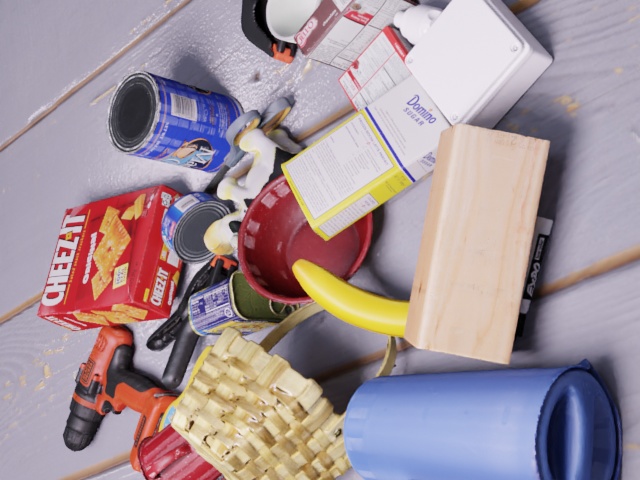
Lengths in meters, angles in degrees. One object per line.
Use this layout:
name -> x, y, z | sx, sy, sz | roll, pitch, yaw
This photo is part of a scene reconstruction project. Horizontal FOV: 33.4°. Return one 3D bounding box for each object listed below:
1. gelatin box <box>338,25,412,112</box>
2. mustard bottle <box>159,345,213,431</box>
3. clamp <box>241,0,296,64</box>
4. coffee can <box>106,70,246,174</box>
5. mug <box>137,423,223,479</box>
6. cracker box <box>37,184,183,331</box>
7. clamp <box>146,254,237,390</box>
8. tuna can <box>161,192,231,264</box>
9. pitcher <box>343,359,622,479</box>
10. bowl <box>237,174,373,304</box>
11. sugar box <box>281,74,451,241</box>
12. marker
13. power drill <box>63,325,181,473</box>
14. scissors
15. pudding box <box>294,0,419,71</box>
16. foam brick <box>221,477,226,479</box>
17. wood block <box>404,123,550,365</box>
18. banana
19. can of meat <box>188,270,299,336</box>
gelatin box -> 0.069, -0.176, 1.166 | 0.089, 0.030, 0.073 | -46, 57, 28
mustard bottle -> -0.144, 0.224, 1.279 | 0.096, 0.058, 0.192 | 46, 114, 29
clamp -> -0.074, -0.307, 1.317 | 0.165, 0.036, 0.210 | -23, 68, 39
coffee can -> -0.176, -0.143, 1.314 | 0.103, 0.140, 0.103 | -8, 77, 42
mug -> -0.149, 0.238, 1.188 | 0.082, 0.117, 0.093 | -40, 73, 20
cracker box -> -0.269, 0.026, 1.395 | 0.214, 0.072, 0.164 | -10, 61, 42
clamp -> -0.162, 0.092, 1.321 | 0.171, 0.039, 0.120 | -60, 33, -2
tuna can -> -0.151, -0.016, 1.307 | 0.034, 0.085, 0.086 | 37, 108, 42
pitcher -> 0.135, 0.188, 0.973 | 0.243, 0.148, 0.145 | -7, 92, 46
bowl -> -0.008, 0.001, 1.171 | 0.162, 0.055, 0.162 | -10, 66, 22
sugar box -> 0.053, -0.086, 1.119 | 0.176, 0.048, 0.093 | -32, 60, 8
marker -> 0.197, 0.037, 1.017 | 0.020, 0.020, 0.121 | 18, 96, 43
power drill -> -0.260, 0.225, 1.389 | 0.188, 0.057, 0.184 | 30, 103, 42
scissors -> -0.112, -0.102, 1.287 | 0.202, 0.096, 0.016 | -42, 76, 27
pudding box -> 0.040, -0.238, 1.163 | 0.114, 0.089, 0.039 | -45, 57, 28
foam brick -> -0.082, 0.299, 1.197 | 0.051, 0.078, 0.053 | -49, 54, 24
wood block -> 0.144, 0.003, 1.002 | 0.091, 0.090, 0.206 | -159, 79, -87
banana -> 0.066, 0.062, 1.081 | 0.198, 0.037, 0.069 | 5, 82, 11
can of meat -> -0.089, 0.076, 1.224 | 0.084, 0.101, 0.057 | -24, 69, 40
